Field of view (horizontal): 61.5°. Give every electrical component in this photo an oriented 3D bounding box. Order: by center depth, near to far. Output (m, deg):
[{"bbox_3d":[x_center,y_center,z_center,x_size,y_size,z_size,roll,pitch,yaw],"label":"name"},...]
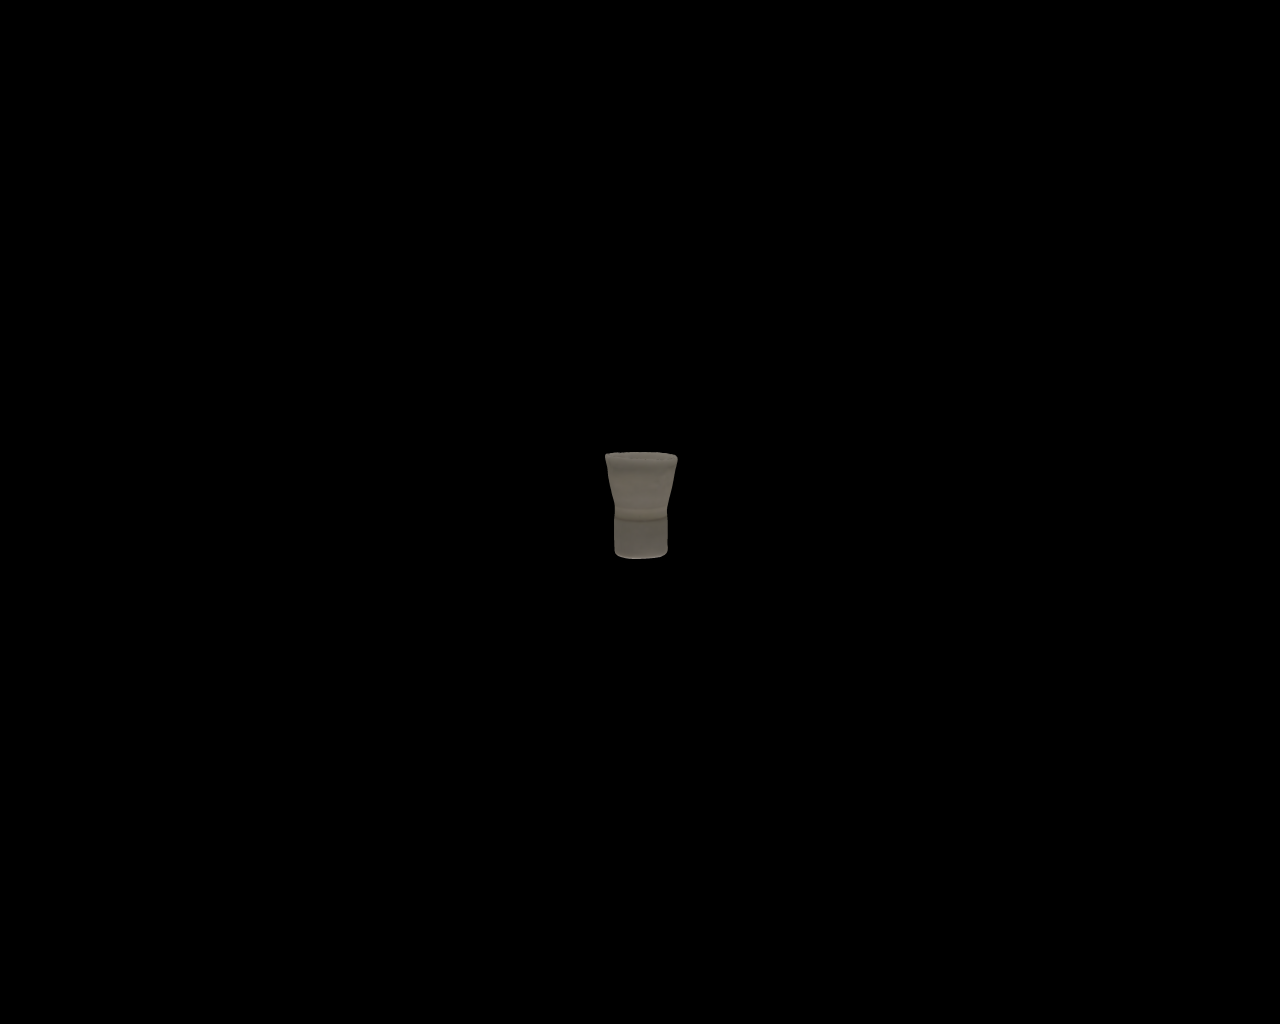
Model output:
[{"bbox_3d":[0.001,-0.003,0.650,0.044,0.065,0.044,0,9,0],"label":"electrical component"}]
